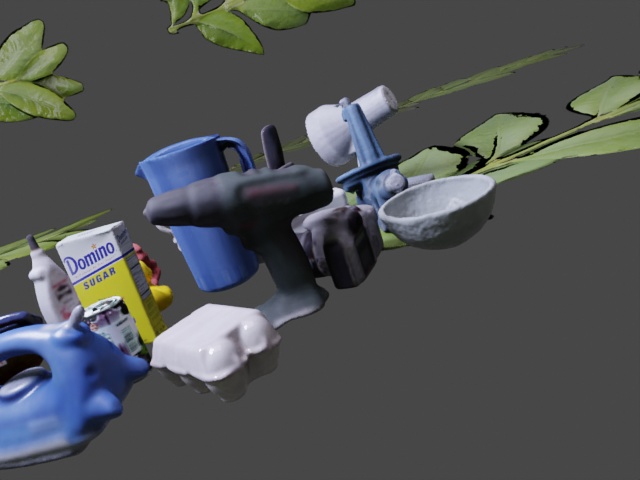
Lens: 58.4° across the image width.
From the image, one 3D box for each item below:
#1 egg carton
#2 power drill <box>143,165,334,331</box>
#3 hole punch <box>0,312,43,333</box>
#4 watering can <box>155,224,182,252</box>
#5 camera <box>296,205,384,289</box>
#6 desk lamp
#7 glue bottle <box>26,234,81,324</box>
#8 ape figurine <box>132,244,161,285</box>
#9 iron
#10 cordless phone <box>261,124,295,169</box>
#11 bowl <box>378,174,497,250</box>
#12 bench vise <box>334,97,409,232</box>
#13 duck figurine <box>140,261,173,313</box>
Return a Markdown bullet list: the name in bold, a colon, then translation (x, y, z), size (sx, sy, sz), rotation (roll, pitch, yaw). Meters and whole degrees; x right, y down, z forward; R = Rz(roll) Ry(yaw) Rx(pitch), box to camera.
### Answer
- **egg carton**: translation (-0.117, 0.124, 0.646), size (0.149, 0.069, 0.107), rotation (-2, 24, 44)
- **power drill**: translation (-0.078, 0.007, 0.730), size (0.230, 0.209, 0.075), rotation (-23, 18, -14)
- **hole punch**: translation (-0.498, 0.157, 0.908), size (0.109, 0.091, 0.101), rotation (-24, 18, -16)
- **watering can**: translation (-0.291, -0.084, 1.257), size (0.100, 0.194, 0.173), rotation (-10, 19, 25)
- **camera**: translation (0.008, 0.003, 0.835), size (0.136, 0.101, 0.143), rotation (-10, 19, 25)
- **desk lamp**: translation (0.095, -0.179, 1.113), size (0.202, 0.214, 0.118), rotation (-9, 20, 28)
- **glue bottle**: translation (-0.475, 0.070, 1.010), size (0.037, 0.173, 0.078), rotation (-12, 18, 20)
- **ape figurine**: translation (-0.337, 0.051, 1.064), size (0.076, 0.092, 0.078), rotation (-5, 22, 37)
- **iron**: translation (-0.334, 0.162, 0.633), size (0.258, 0.141, 0.118), rotation (-16, 17, 9)
- **cordless phone**: translation (-0.122, -0.174, 1.372), size (0.094, 0.185, 0.148), rotation (-9, 20, 28)
- **bowl**: translation (0.172, -0.031, 0.813), size (0.167, 0.075, 0.167), rotation (-17, 17, 6)
- **bench vise**: translation (0.098, -0.136, 0.966), size (0.122, 0.220, 0.206), rotation (-27, 19, -25)
- **duck figurine**: translation (-0.294, 0.076, 0.951), size (0.078, 0.086, 0.104), rotation (-28, 20, -28)
